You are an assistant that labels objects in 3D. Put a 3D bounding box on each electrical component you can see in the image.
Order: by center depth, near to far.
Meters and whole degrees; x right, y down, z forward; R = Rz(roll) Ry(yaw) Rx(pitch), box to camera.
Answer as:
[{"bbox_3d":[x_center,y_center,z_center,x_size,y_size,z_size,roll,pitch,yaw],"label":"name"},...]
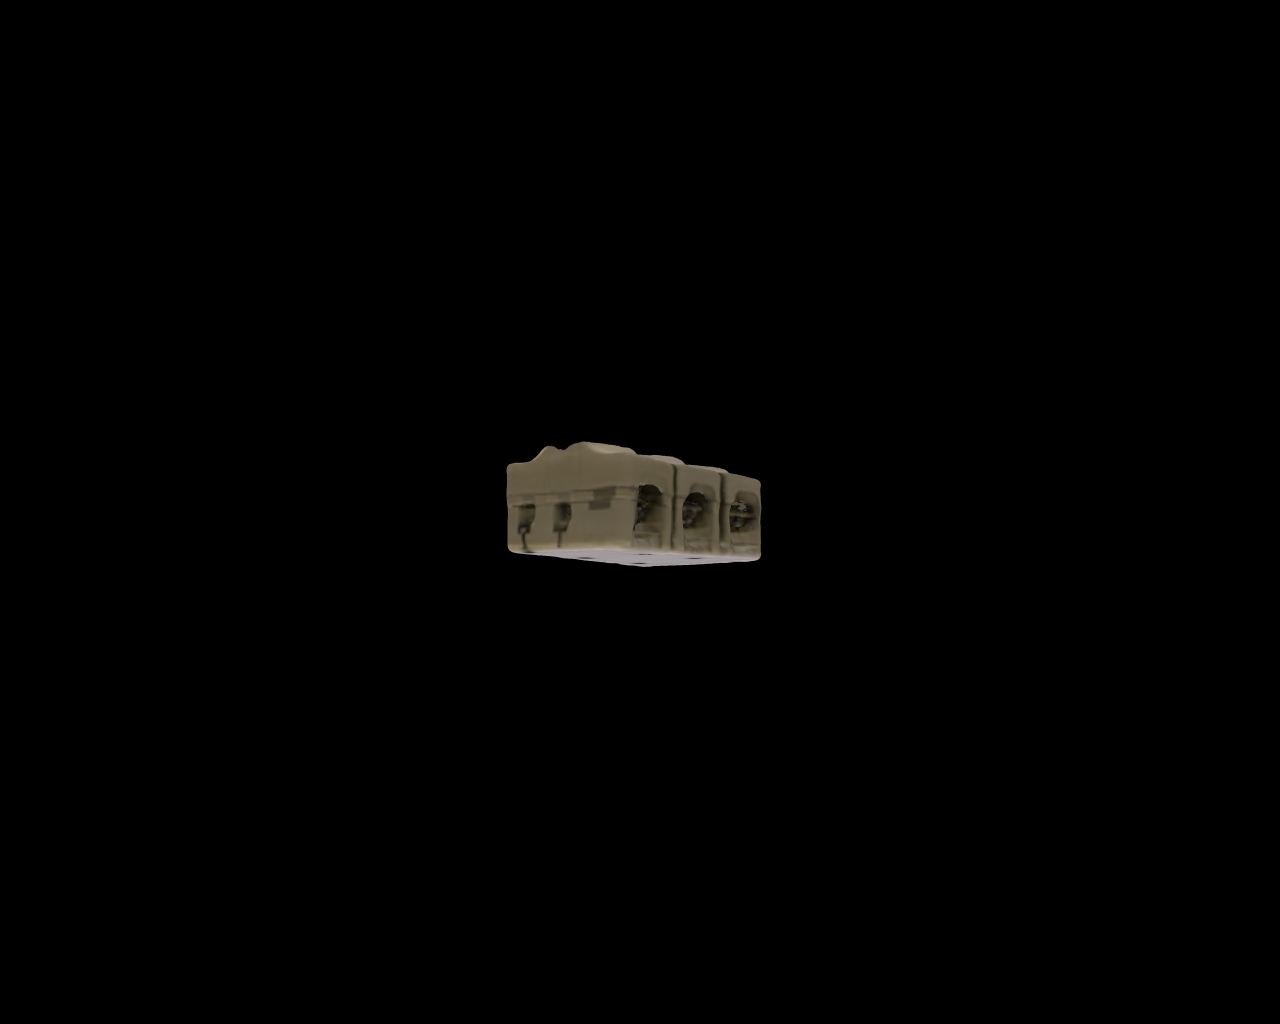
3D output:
[{"bbox_3d":[0.001,-0.003,0.650,0.089,0.061,0.150,-5,-8,35],"label":"electrical component"}]
